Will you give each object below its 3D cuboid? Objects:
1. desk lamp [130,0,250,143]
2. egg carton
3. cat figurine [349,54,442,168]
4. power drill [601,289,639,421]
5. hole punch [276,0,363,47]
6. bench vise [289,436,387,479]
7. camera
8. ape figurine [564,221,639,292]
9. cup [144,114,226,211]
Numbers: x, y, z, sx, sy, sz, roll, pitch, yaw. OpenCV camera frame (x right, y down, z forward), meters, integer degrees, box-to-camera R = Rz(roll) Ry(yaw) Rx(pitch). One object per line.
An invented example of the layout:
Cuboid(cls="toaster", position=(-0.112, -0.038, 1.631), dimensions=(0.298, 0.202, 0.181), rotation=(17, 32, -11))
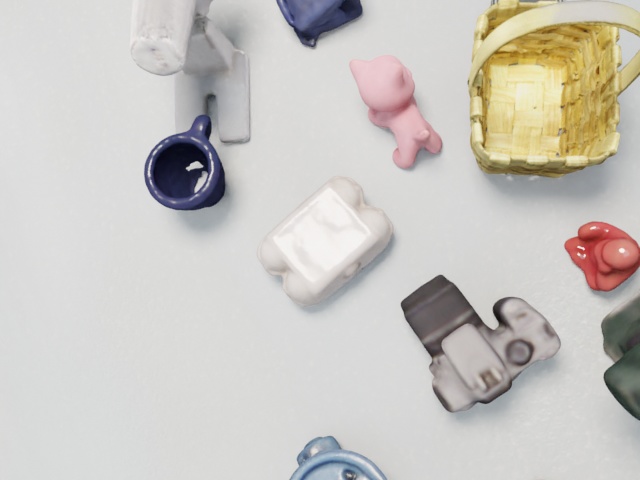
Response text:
Cuboid(cls="desk lamp", position=(-0.152, -0.239, 0.659), dimensions=(0.117, 0.214, 0.203), rotation=(-5, 81, 8))
Cuboid(cls="egg carton", position=(0.006, 0.002, 0.674), dimensions=(0.150, 0.069, 0.107), rotation=(-42, 78, 1))
Cuboid(cls="cat figurine", position=(0.089, -0.158, 0.661), dimensions=(0.067, 0.118, 0.127), rotation=(-33, 78, 3))
Cuboid(cls="power drill", position=(0.358, 0.076, 0.541), dimensions=(0.229, 0.208, 0.075), rotation=(-40, 78, 1))
Cuboid(cls="hole punch", position=(-0.008, -0.317, 0.712), dimensions=(0.101, 0.091, 0.108), rotation=(-26, 79, 4))
Cuboid(cls="bench vise", position=(0.044, 0.293, 0.549), dimensions=(0.207, 0.220, 0.121), rotation=(37, 88, 12))
Cuboid(cls="camera", position=(0.163, 0.098, 0.622), dimensions=(0.143, 0.101, 0.136), rotation=(-35, 78, 2))
Cuboid(cls="ape figurine", position=(0.312, 0.016, 0.616), dimensions=(0.076, 0.092, 0.078), rotation=(8, 83, 10))
Cuboid(cls="cup", position=(-0.148, -0.086, 0.697), dimensions=(0.091, 0.095, 0.118), rotation=(17, 85, 11))
